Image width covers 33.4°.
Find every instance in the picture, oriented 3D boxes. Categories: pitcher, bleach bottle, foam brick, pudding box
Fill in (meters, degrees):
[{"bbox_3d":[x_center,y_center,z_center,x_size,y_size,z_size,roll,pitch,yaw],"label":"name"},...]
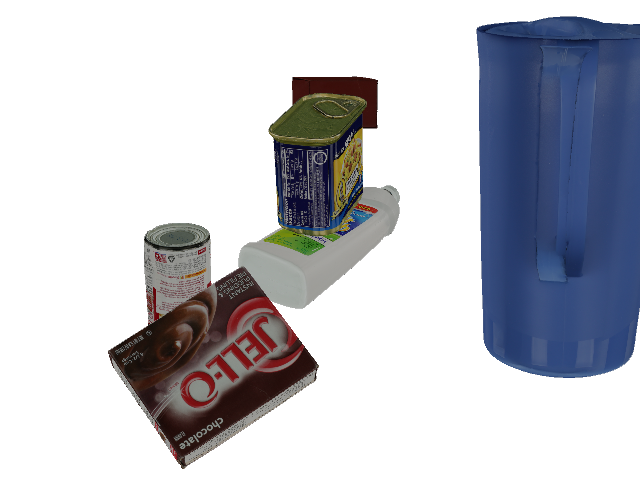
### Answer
[{"bbox_3d":[0.169,-0.030,0.738,0.149,0.243,0.145,-9,18,-27],"label":"pitcher"},{"bbox_3d":[0.014,-0.008,1.310,0.103,0.068,0.250,20,36,29],"label":"bleach bottle"},{"bbox_3d":[0.015,-0.142,1.104,0.078,0.051,0.053,-3,13,-19],"label":"foam brick"},{"bbox_3d":[-0.071,0.085,0.720,0.113,0.090,0.039,-33,-20,-15],"label":"pudding box"}]

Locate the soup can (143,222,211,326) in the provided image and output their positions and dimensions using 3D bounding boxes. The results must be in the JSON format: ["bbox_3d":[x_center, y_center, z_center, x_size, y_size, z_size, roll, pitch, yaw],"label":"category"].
[{"bbox_3d":[-0.146,0.040,1.096,0.068,0.102,0.068,1,23,0],"label":"soup can"}]

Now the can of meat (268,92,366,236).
[{"bbox_3d":[0.000,-0.062,0.855,0.057,0.084,0.102,7,28,18],"label":"can of meat"}]
